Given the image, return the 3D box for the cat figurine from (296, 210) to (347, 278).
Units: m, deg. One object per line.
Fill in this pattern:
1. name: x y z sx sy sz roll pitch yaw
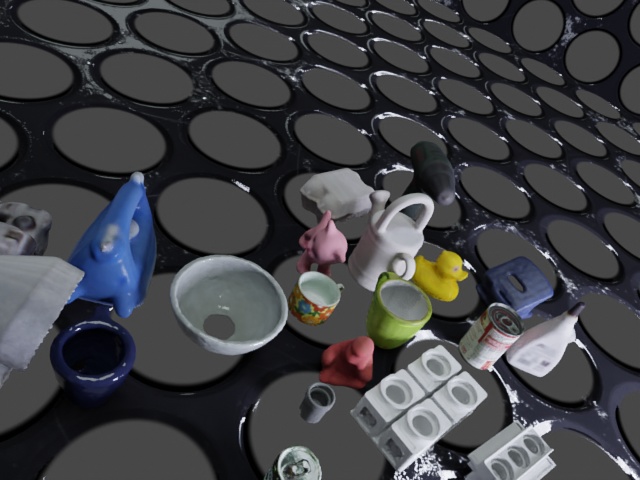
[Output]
1. cat figurine: 0.009 0.003 0.977 0.067 0.117 0.127 15 41 -13

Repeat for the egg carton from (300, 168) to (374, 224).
1. egg carton: 0.037 -0.085 1.127 0.151 0.069 0.107 -19 57 -41

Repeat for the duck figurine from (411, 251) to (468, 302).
1. duck figurine: 0.225 0.055 1.064 0.104 0.086 0.078 34 40 9

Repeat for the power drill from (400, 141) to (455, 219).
1. power drill: 0.188 -0.079 1.094 0.076 0.208 0.229 17 40 -11

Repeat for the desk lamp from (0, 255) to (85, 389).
1. desk lamp: -0.368 0.082 0.609 0.203 0.213 0.118 19 40 -8

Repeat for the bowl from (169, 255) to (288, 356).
1. bowl: -0.135 0.104 0.821 0.168 0.074 0.167 15 40 -13

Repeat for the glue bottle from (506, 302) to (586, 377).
1. glue bottle: 0.392 0.162 0.969 0.078 0.173 0.037 24 39 -2

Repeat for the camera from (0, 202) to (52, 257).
1. camera: -0.439 0.005 0.743 0.137 0.100 0.143 15 41 -14

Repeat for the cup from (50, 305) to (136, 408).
1. cup: -0.272 0.145 0.686 0.092 0.095 0.117 9 42 -20

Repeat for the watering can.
1. watering can: 0.124 -0.013 0.998 0.101 0.194 0.172 -19 57 -41

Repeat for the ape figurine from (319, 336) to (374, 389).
1. ape figurine: 0.048 0.173 0.833 0.077 0.092 0.076 43 42 19

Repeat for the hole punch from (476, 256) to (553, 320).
1. hole punch: 0.372 0.095 1.096 0.101 0.091 0.108 -5 49 -33

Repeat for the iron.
1. iron: -0.285 -0.020 0.823 0.119 0.141 0.258 15 41 -14
